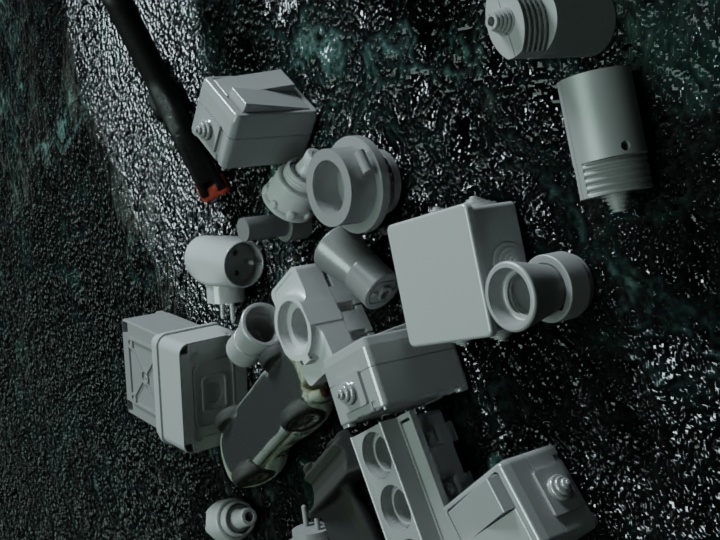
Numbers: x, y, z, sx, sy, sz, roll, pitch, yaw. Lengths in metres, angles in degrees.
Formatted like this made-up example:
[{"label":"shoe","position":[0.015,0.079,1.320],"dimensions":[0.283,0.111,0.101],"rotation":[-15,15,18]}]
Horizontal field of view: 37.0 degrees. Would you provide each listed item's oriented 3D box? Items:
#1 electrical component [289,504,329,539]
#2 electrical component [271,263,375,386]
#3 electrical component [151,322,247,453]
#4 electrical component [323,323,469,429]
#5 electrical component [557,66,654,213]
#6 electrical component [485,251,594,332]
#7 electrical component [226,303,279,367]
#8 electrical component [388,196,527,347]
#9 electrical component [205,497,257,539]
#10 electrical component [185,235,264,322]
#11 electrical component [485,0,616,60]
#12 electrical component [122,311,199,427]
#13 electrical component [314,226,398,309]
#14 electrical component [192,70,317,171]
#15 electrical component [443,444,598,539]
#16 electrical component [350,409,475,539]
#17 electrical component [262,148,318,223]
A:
[{"label":"electrical component","position":[-0.040,0.248,0.954],"dimensions":[0.077,0.044,0.079],"rotation":[-2,96,54]},{"label":"electrical component","position":[-0.032,0.043,0.885],"dimensions":[0.050,0.056,0.089],"rotation":[-48,60,48]},{"label":"electrical component","position":[-0.158,0.114,1.055],"dimensions":[0.057,0.078,0.113],"rotation":[13,108,49]},{"label":"electrical component","position":[0.019,0.074,0.787],"dimensions":[0.062,0.096,0.061],"rotation":[-34,69,51]},{"label":"electrical component","position":[0.144,-0.074,0.626],"dimensions":[0.043,0.043,0.081],"rotation":[-13,88,54]},{"label":"electrical component","position":[0.114,0.013,0.678],"dimensions":[0.045,0.055,0.045],"rotation":[18,112,51]},{"label":"electrical component","position":[-0.099,0.063,0.995],"dimensions":[0.065,0.044,0.044],"rotation":[-48,59,53]},{"label":"electrical component","position":[0.071,0.002,0.740],"dimensions":[0.100,0.048,0.099],"rotation":[-14,87,55]},{"label":"electrical component","position":[-0.125,0.248,1.072],"dimensions":[0.062,0.043,0.043],"rotation":[-26,77,52]},{"label":"electrical component","position":[-0.127,0.009,1.016],"dimensions":[0.077,0.044,0.079],"rotation":[9,105,53]},{"label":"electrical component","position":[0.106,-0.145,0.629],"dimensions":[0.043,0.081,0.043],"rotation":[17,112,51]},{"label":"electrical component","position":[-0.202,0.107,1.132],"dimensions":[0.109,0.056,0.108],"rotation":[14,109,52]},{"label":"electrical component","position":[0.000,0.000,0.844],"dimensions":[0.065,0.044,0.044],"rotation":[44,131,33]},{"label":"electrical component","position":[-0.093,-0.126,0.893],"dimensions":[0.061,0.096,0.061],"rotation":[50,134,35]},{"label":"electrical component","position":[0.106,0.163,0.719],"dimensions":[0.096,0.061,0.061],"rotation":[-52,57,46]},{"label":"electrical component","position":[0.048,0.169,0.798],"dimensions":[0.079,0.063,0.121],"rotation":[-38,68,51]},{"label":"electrical component","position":[-0.050,-0.073,0.893],"dimensions":[0.062,0.048,0.048],"rotation":[-54,55,37]}]
